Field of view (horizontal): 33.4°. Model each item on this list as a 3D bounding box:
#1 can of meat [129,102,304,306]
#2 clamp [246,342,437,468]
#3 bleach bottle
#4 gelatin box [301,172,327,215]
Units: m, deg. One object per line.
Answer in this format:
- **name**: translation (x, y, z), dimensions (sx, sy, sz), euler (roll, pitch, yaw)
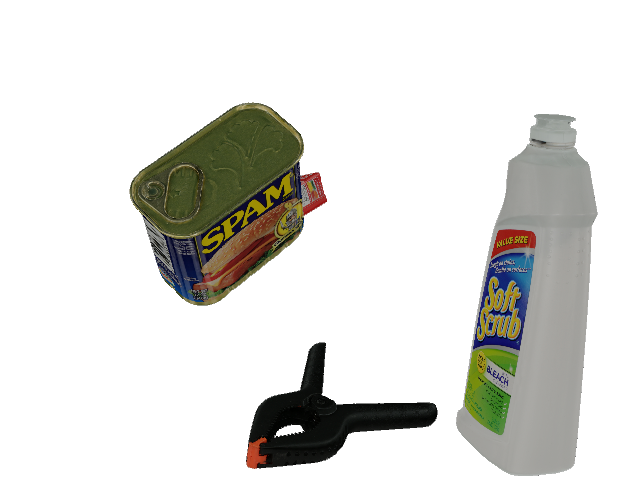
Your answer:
- **can of meat**: translation (-0.057, -0.019, 0.641), dimensions (0.102, 0.057, 0.084), euler (-38, -27, -20)
- **clamp**: translation (0.009, 0.178, 1.072), dimensions (0.165, 0.036, 0.209), euler (21, 29, 26)
- **bleach bottle**: translation (0.151, 0.035, 0.765), dimensions (0.068, 0.251, 0.103), euler (-2, 16, -18)
- **gelatin box**: translation (-0.051, -0.028, 0.886), dimensions (0.089, 0.030, 0.073), euler (-8, 15, 36)
